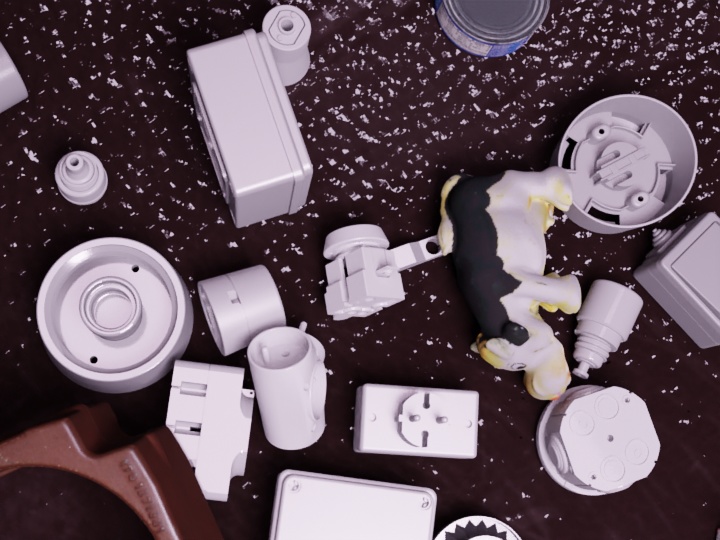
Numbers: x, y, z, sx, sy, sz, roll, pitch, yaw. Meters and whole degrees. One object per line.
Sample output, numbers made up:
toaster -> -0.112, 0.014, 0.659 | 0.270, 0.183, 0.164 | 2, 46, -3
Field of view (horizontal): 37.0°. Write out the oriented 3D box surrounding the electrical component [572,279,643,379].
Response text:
electrical component -> 0.179, 0.044, 0.799 | 0.040, 0.040, 0.078 | 28, 77, -2

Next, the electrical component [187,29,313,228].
electrical component -> -0.078, -0.095, 0.752 | 0.056, 0.108, 0.108 | -18, 83, -9

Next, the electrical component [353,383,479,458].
electrical component -> 0.042, 0.105, 0.750 | 0.083, 0.075, 0.047 | 5, 79, -7

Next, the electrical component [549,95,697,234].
electrical component -> 0.195, -0.077, 0.811 | 0.099, 0.064, 0.099 | 1, 79, -8

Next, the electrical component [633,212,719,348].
electrical component -> 0.258, 0.003, 0.807 | 0.062, 0.061, 0.096 | -42, 88, -13

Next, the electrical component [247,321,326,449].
electrical component -> -0.046, 0.070, 0.750 | 0.044, 0.077, 0.079 | 2, 39, 12

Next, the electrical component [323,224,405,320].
electrical component -> 0.000, 0.000, 0.774 | 0.048, 0.066, 0.055 | 6, 67, -42

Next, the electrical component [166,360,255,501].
electrical component -> -0.105, 0.111, 0.741 | 0.056, 0.050, 0.089 | 8, 79, -6

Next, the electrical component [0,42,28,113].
electrical component -> -0.268, -0.134, 0.760 | 0.047, 0.055, 0.055 | -31, 86, -16

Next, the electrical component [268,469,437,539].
electrical component -> -0.010, 0.197, 0.736 | 0.109, 0.056, 0.108 | 9, 79, -7

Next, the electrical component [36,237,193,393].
electrical component -> -0.170, 0.029, 0.740 | 0.108, 0.060, 0.108 | 1, 80, -8

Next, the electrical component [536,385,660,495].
electrical component -> 0.172, 0.122, 0.778 | 0.080, 0.051, 0.080 | 1, 80, -8

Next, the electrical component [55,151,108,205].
electrical component -> -0.197, -0.067, 0.754 | 0.035, 0.061, 0.035 | 1, 80, -8

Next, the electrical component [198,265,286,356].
electrical component -> -0.083, 0.027, 0.758 | 0.047, 0.055, 0.055 | -20, 83, -15

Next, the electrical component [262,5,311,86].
electrical component -> -0.056, -0.167, 0.790 | 0.044, 0.065, 0.044 | 1, 80, -8
